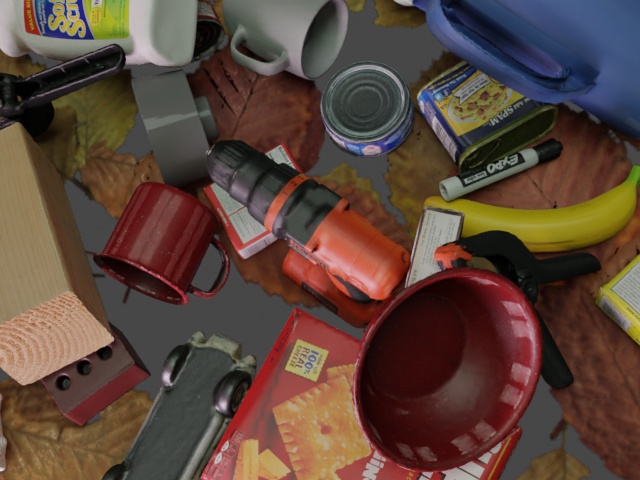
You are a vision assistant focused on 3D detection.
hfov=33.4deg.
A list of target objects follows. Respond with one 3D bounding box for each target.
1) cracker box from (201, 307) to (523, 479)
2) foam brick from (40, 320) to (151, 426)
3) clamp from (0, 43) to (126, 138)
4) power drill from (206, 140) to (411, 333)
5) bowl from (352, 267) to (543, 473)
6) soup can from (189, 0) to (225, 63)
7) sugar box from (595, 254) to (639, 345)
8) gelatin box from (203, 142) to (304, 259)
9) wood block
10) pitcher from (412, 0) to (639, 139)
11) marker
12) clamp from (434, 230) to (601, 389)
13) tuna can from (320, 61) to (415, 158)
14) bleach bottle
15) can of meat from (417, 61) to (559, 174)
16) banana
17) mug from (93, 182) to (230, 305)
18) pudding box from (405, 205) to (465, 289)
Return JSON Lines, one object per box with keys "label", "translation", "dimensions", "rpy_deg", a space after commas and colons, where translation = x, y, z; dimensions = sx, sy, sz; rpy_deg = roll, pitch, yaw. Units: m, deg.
{"label": "cracker box", "translation": [0.034, 0.178, 0.876], "dimensions": [0.214, 0.072, 0.164], "rpy_deg": [27, 77, 15]}
{"label": "foam brick", "translation": [-0.199, 0.117, 0.940], "dimensions": [0.078, 0.051, 0.053], "rpy_deg": [-37, 71, -5]}
{"label": "clamp", "translation": [-0.290, -0.134, 0.961], "dimensions": [0.164, 0.210, 0.036], "rpy_deg": [8, 66, -33]}
{"label": "power drill", "translation": [-0.006, 0.001, 0.879], "dimensions": [0.184, 0.187, 0.057], "rpy_deg": [37, 82, 16]}
{"label": "bowl", "translation": [0.087, 0.091, 0.810], "dimensions": [0.162, 0.162, 0.055], "rpy_deg": [-43, 27, -7]}
{"label": "soup can", "translation": [-0.141, -0.232, 1.037], "dimensions": [0.068, 0.068, 0.102], "rpy_deg": [-23, 70, 0]}
{"label": "sugar box", "translation": [0.328, 0.021, 0.901], "dimensions": [0.176, 0.048, 0.093], "rpy_deg": [-40, 71, -10]}
{"label": "gelatin box", "translation": [-0.051, -0.036, 0.981], "dimensions": [0.089, 0.030, 0.073], "rpy_deg": [-30, 69, -3]}
{"label": "wood block", "translation": [-0.262, 0.009, 0.935], "dimensions": [0.091, 0.090, 0.206], "rpy_deg": [-27, 53, -1]}
{"label": "pitcher", "translation": [0.205, -0.185, 0.906], "dimensions": [0.242, 0.145, 0.149], "rpy_deg": [34, 101, -7]}
{"label": "marker", "translation": [0.163, -0.064, 0.952], "dimensions": [0.121, 0.020, 0.020], "rpy_deg": [-21, 70, -13]}
{"label": "clamp", "translation": [0.168, 0.034, 0.881], "dimensions": [0.039, 0.171, 0.120], "rpy_deg": [-11, 49, 50]}
{"label": "tuna can", "translation": [0.044, -0.122, 0.991], "dimensions": [0.086, 0.033, 0.086], "rpy_deg": [-3, 71, 10]}
{"label": "bleach bottle", "translation": [-0.232, -0.207, 1.012], "dimensions": [0.251, 0.068, 0.102], "rpy_deg": [1, 85, 34]}
{"label": "can of meat", "translation": [0.149, -0.118, 0.965], "dimensions": [0.102, 0.057, 0.084], "rpy_deg": [-29, 69, -2]}
{"label": "banana", "translation": [0.192, -0.019, 0.940], "dimensions": [0.198, 0.037, 0.069], "rpy_deg": [-7, 48, 4]}
{"label": "mug", "translation": [-0.132, 0.007, 0.954], "dimensions": [0.117, 0.093, 0.081], "rpy_deg": [30, 71, -16]}
{"label": "pudding box", "translation": [0.092, 0.038, 0.902], "dimensions": [0.039, 0.090, 0.113], "rpy_deg": [11, 74, 6]}
